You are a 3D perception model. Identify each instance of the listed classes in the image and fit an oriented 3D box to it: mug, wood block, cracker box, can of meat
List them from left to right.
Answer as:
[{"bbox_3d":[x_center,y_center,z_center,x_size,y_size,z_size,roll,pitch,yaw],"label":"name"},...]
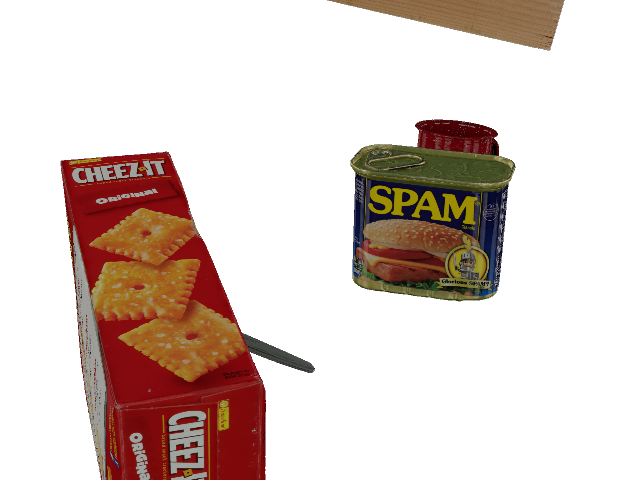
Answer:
[{"bbox_3d":[-0.086,0.074,0.562,0.072,0.164,0.214,-7,34,-15],"label":"cracker box"},{"bbox_3d":[0.070,-0.011,0.691,0.102,0.084,0.057,7,24,14],"label":"can of meat"},{"bbox_3d":[0.083,-0.221,0.786,0.206,0.090,0.091,15,-27,8],"label":"wood block"},{"bbox_3d":[0.159,-0.089,1.218,0.117,0.081,0.093,-11,23,-39],"label":"mug"}]

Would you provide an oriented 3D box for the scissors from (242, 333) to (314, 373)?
[{"bbox_3d":[-0.086,0.064,0.889,0.202,0.016,0.096,12,25,15],"label":"scissors"}]
